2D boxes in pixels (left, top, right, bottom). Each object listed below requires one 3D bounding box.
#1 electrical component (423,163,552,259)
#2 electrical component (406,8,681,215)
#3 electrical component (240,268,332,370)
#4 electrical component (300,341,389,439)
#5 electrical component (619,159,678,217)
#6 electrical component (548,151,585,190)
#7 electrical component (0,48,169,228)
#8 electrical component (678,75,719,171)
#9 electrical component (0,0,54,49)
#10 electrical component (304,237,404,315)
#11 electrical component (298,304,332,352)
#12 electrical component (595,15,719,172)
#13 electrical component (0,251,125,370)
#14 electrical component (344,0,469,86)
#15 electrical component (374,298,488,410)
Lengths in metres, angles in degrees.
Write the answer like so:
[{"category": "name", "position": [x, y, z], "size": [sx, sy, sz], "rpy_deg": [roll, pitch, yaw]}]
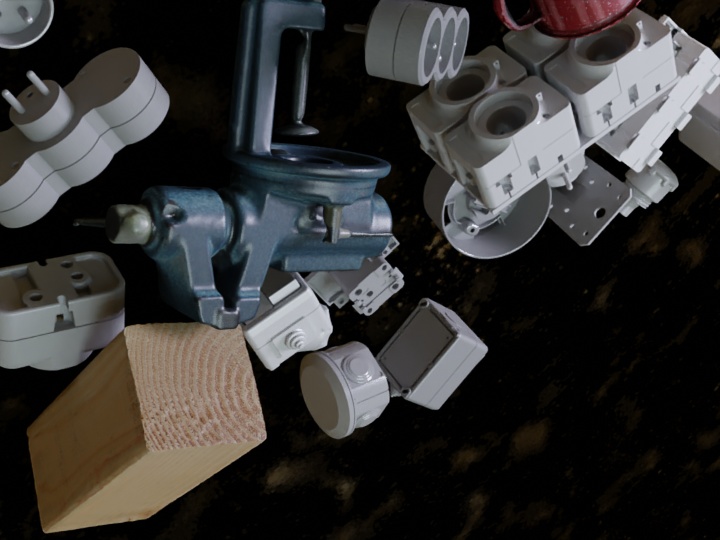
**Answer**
[{"category": "electrical component", "position": [0.107, -0.063, 0.922], "size": [0.099, 0.064, 0.099], "rpy_deg": [-20, 134, -22]}, {"category": "electrical component", "position": [0.142, -0.143, 0.849], "size": [0.186, 0.105, 0.060], "rpy_deg": [-36, 138, -6]}, {"category": "electrical component", "position": [-0.071, 0.026, 0.841], "size": [0.062, 0.096, 0.061], "rpy_deg": [-35, 138, -7]}, {"category": "electrical component", "position": [-0.015, 0.106, 0.965], "size": [0.051, 0.080, 0.080], "rpy_deg": [-19, 134, -31]}, {"category": "electrical component", "position": [0.275, -0.080, 1.050], "size": [0.048, 0.048, 0.062], "rpy_deg": [22, 116, -45]}, {"category": "electrical component", "position": [0.171, -0.102, 0.927], "size": [0.044, 0.079, 0.077], "rpy_deg": [-13, 135, 3]}, {"category": "electrical component", "position": [-0.195, -0.094, 0.679], "size": [0.138, 0.052, 0.073], "rpy_deg": [-38, 139, -3]}, {"category": "electrical component", "position": [0.365, -0.135, 1.017], "size": [0.078, 0.113, 0.057], "rpy_deg": [-29, 140, -14]}, {"category": "electrical component", "position": [-0.215, -0.146, 0.602], "size": [0.079, 0.077, 0.043], "rpy_deg": [-49, 138, 10]}, {"category": "electrical component", "position": [0.000, 0.000, 0.897], "size": [0.081, 0.063, 0.042], "rpy_deg": [-42, 139, 1]}, {"category": "electrical component", "position": [-0.058, 0.048, 0.910], "size": [0.062, 0.043, 0.043], "rpy_deg": [-4, 127, -33]}, {"category": "electrical component", "position": [0.260, -0.154, 0.960], "size": [0.079, 0.063, 0.121], "rpy_deg": [24, 109, -46]}, {"category": "electrical component", "position": [-0.219, 0.031, 0.767], "size": [0.095, 0.053, 0.059], "rpy_deg": [-13, 131, -28]}, {"category": "electrical component", "position": [0.026, -0.165, 0.758], "size": [0.138, 0.074, 0.052], "rpy_deg": [-37, 139, -68]}, {"category": "electrical component", "position": [0.065, 0.086, 1.019], "size": [0.061, 0.061, 0.096], "rpy_deg": [27, 106, -46]}]
